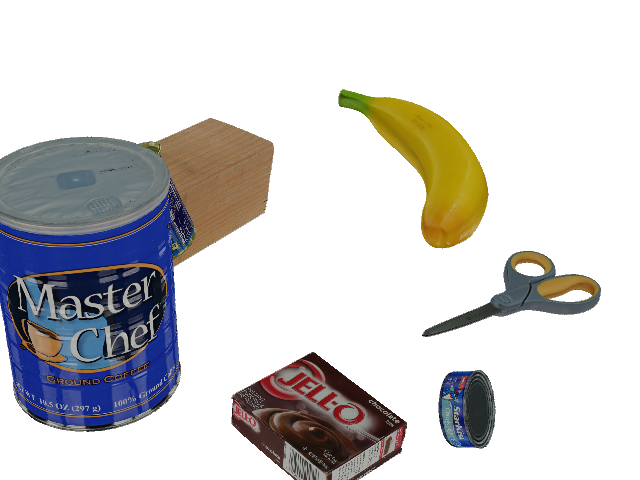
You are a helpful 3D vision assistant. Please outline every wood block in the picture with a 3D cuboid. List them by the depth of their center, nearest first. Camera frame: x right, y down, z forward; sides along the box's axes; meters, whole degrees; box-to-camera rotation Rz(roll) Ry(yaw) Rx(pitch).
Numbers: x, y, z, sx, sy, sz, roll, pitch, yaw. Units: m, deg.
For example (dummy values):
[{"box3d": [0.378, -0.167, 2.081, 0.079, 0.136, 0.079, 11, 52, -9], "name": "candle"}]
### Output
[{"box3d": [-0.145, -0.046, 1.103, 0.090, 0.091, 0.205, 24, 32, 23], "name": "wood block"}]

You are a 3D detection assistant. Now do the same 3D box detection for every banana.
[{"box3d": [0.068, -0.046, 0.676, 0.069, 0.037, 0.198, -6, 30, -14], "name": "banana"}]

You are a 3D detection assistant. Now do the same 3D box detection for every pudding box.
[{"box3d": [-0.002, 0.146, 0.849, 0.089, 0.039, 0.114, -25, 47, -37], "name": "pudding box"}]

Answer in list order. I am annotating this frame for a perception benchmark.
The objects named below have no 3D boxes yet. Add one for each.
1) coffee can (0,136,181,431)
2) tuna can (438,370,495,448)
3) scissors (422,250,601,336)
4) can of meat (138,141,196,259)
[{"box3d": [-0.136, 0.024, 0.621, 0.103, 0.140, 0.103, 1, 32, -1], "name": "coffee can"}, {"box3d": [0.163, 0.187, 1.184, 0.034, 0.086, 0.086, -5, -3, 30], "name": "tuna can"}, {"box3d": [0.155, 0.045, 0.936, 0.201, 0.016, 0.096, -5, 34, -26], "name": "scissors"}, {"box3d": [-0.160, -0.023, 0.856, 0.102, 0.084, 0.057, -9, 35, 20], "name": "can of meat"}]
